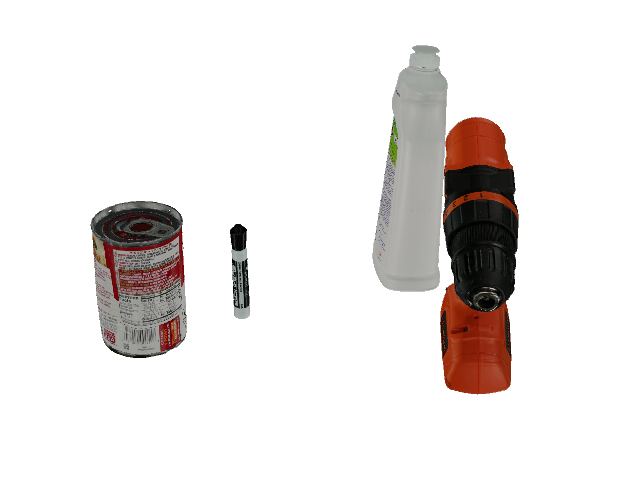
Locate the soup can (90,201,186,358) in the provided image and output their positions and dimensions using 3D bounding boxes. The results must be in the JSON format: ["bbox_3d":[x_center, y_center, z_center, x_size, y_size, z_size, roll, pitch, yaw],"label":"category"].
[{"bbox_3d":[-0.137,0.030,0.815,0.068,0.102,0.068,1,28,-1],"label":"soup can"}]

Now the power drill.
[{"bbox_3d":[0.119,0.029,0.801,0.057,0.188,0.184,1,43,6],"label":"power drill"}]

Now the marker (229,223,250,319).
[{"bbox_3d":[-0.091,0.035,1.205,0.020,0.121,0.020,0,32,0],"label":"marker"}]

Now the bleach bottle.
[{"bbox_3d":[0.100,-0.078,1.130,0.068,0.251,0.102,0,26,-8],"label":"bleach bottle"}]
